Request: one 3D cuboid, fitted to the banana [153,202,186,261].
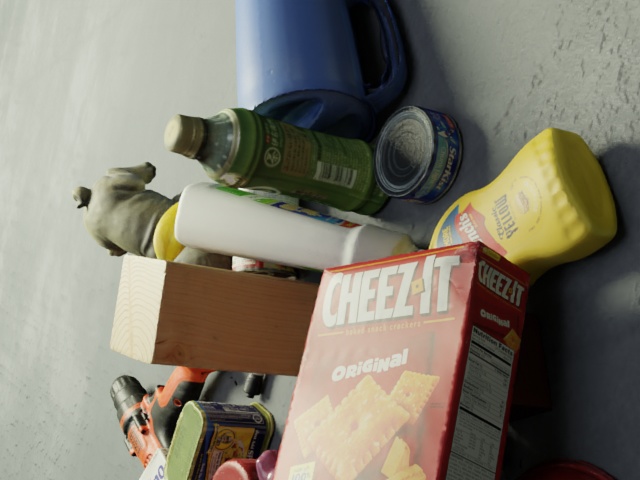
[{"bbox_3d":[-0.123,-0.015,1.094,0.037,0.197,0.070,21,112,17],"label":"banana"}]

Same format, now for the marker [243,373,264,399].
[{"bbox_3d":[-0.057,0.110,1.119,0.020,0.020,0.121,30,106,53],"label":"marker"}]

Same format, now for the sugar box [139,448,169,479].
[{"bbox_3d":[-0.144,0.310,1.119,0.176,0.048,0.093,46,111,45],"label":"sugar box"}]

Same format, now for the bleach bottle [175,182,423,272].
[{"bbox_3d":[-0.006,0.001,0.983,0.251,0.102,0.068,13,94,28],"label":"bleach bottle"}]

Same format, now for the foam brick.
[{"bbox_3d":[0.137,0.097,0.822,0.053,0.051,0.078,-30,58,49],"label":"foam brick"}]

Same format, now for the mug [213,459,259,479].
[{"bbox_3d":[-0.058,0.263,1.028,0.093,0.081,0.117,42,115,51],"label":"mug"}]

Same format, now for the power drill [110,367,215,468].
[{"bbox_3d":[-0.181,0.168,1.249,0.185,0.057,0.188,47,123,45],"label":"power drill"}]

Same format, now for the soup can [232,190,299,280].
[{"bbox_3d":[-0.056,-0.010,1.107,0.069,0.068,0.102,-16,68,52],"label":"soup can"}]

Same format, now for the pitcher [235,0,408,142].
[{"bbox_3d":[-0.014,-0.205,1.064,0.145,0.149,0.243,126,143,-54],"label":"pitcher"}]

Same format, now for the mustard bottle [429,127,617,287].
[{"bbox_3d":[0.139,0.001,0.838,0.192,0.058,0.096,-41,54,42],"label":"mustard bottle"}]

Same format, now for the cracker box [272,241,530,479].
[{"bbox_3d":[0.054,0.117,0.779,0.165,0.072,0.213,-12,56,45],"label":"cracker box"}]

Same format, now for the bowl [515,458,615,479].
[{"bbox_3d":[0.158,0.236,0.755,0.162,0.055,0.162,-18,67,51],"label":"bowl"}]

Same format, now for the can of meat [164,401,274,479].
[{"bbox_3d":[-0.106,0.218,1.105,0.058,0.083,0.102,31,107,54],"label":"can of meat"}]

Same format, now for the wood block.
[{"bbox_3d":[-0.078,0.074,0.997,0.090,0.205,0.091,6,87,55],"label":"wood block"}]

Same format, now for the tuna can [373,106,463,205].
[{"bbox_3d":[0.086,-0.076,0.954,0.086,0.033,0.086,-19,66,51],"label":"tuna can"}]
